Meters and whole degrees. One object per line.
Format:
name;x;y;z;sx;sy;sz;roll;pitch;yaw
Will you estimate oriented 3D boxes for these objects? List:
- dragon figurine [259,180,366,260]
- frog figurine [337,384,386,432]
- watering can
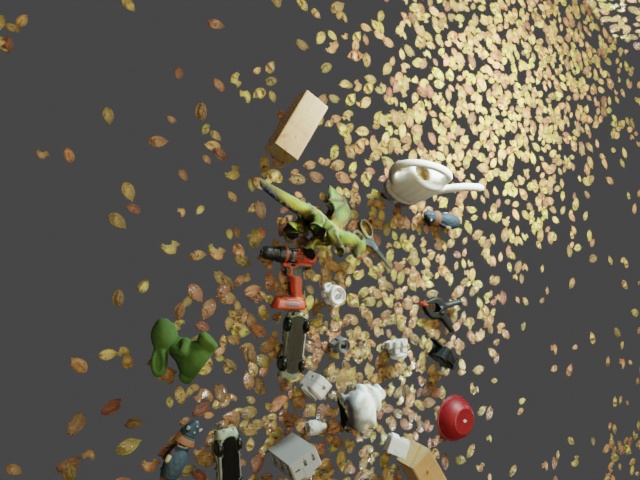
dragon figurine;0.005;-0.080;1.594;0.407;0.120;0.248;50;39;-11
frog figurine;0.143;0.516;1.608;0.160;0.120;0.139;-13;73;-18
watering can;0.363;-0.182;1.735;0.346;0.221;0.106;16;62;-27
